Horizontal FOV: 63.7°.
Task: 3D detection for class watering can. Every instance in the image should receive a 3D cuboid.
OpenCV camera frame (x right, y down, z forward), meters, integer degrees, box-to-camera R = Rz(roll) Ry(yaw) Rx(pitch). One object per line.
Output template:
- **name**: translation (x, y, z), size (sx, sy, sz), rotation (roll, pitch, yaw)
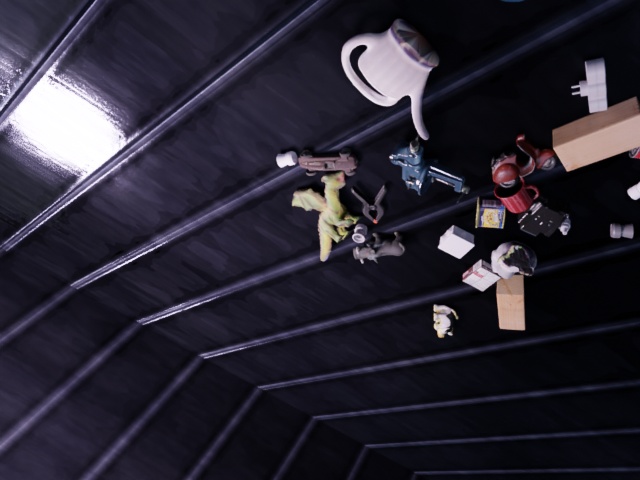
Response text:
- **watering can**: translation (0.220, -0.424, 1.347), size (0.345, 0.106, 0.221), rotation (37, 136, -16)

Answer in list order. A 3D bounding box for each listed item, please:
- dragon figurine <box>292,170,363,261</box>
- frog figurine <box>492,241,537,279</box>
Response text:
- **dragon figurine**: translation (0.006, -0.092, 1.822), size (0.243, 0.124, 0.402), rotation (41, 136, 4)
- **frog figurine**: translation (0.645, 0.068, 1.728), size (0.137, 0.123, 0.158), rotation (3, 173, 7)
